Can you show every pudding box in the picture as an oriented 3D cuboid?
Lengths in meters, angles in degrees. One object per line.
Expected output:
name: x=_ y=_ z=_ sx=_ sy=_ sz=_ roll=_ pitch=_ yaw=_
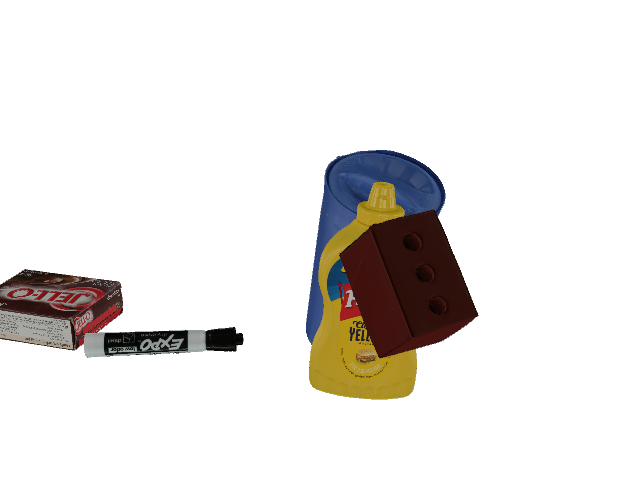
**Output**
pudding box: x=-0.258 y=0.064 z=1.014 sx=0.114 sy=0.039 sz=0.090 roll=4 pitch=20 yaw=19

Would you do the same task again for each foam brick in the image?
foam brick: x=0.056 y=0.029 z=0.691 sx=0.052 sy=0.078 sz=0.051 roll=-14 pitch=-14 yaw=-30

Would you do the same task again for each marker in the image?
marker: x=-0.120 y=0.078 z=0.821 sx=0.121 sy=0.020 sz=0.020 roll=-2 pitch=0 yaw=-1

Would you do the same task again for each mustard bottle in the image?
mustard bottle: x=0.045 y=0.043 z=0.938 sx=0.096 sy=0.192 sz=0.058 roll=6 pitch=17 yaw=0

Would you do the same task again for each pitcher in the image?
pitcher: x=0.058 y=0.033 z=1.215 sx=0.145 sy=0.243 sz=0.149 roll=15 pitch=39 yaw=4
